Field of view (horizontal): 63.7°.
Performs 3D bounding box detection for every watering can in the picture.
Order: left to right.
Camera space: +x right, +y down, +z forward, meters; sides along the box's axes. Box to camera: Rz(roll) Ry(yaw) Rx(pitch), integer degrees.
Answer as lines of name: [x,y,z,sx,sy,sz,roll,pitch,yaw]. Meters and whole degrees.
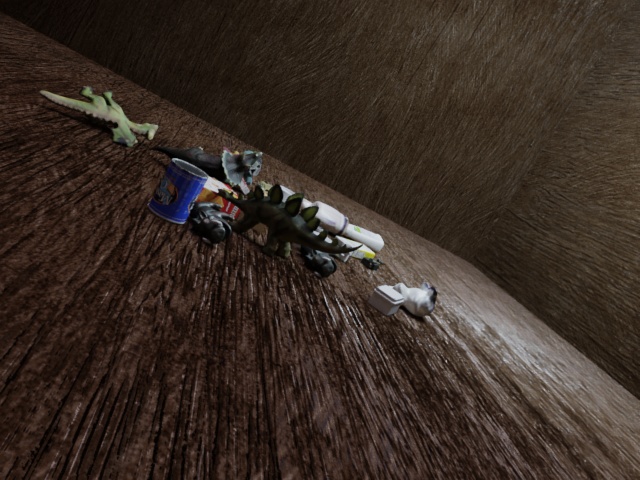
watering can: [0.007,-0.116,2.313,0.223,0.103,0.352,28,9,-18]

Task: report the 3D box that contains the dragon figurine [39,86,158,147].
dragon figurine: [-0.743,-0.418,1.808,0.245,0.120,0.412,42,23,17]

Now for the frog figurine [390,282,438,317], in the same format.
frog figurine: [0.304,0.203,1.746,0.160,0.120,0.140,-9,28,-8]
